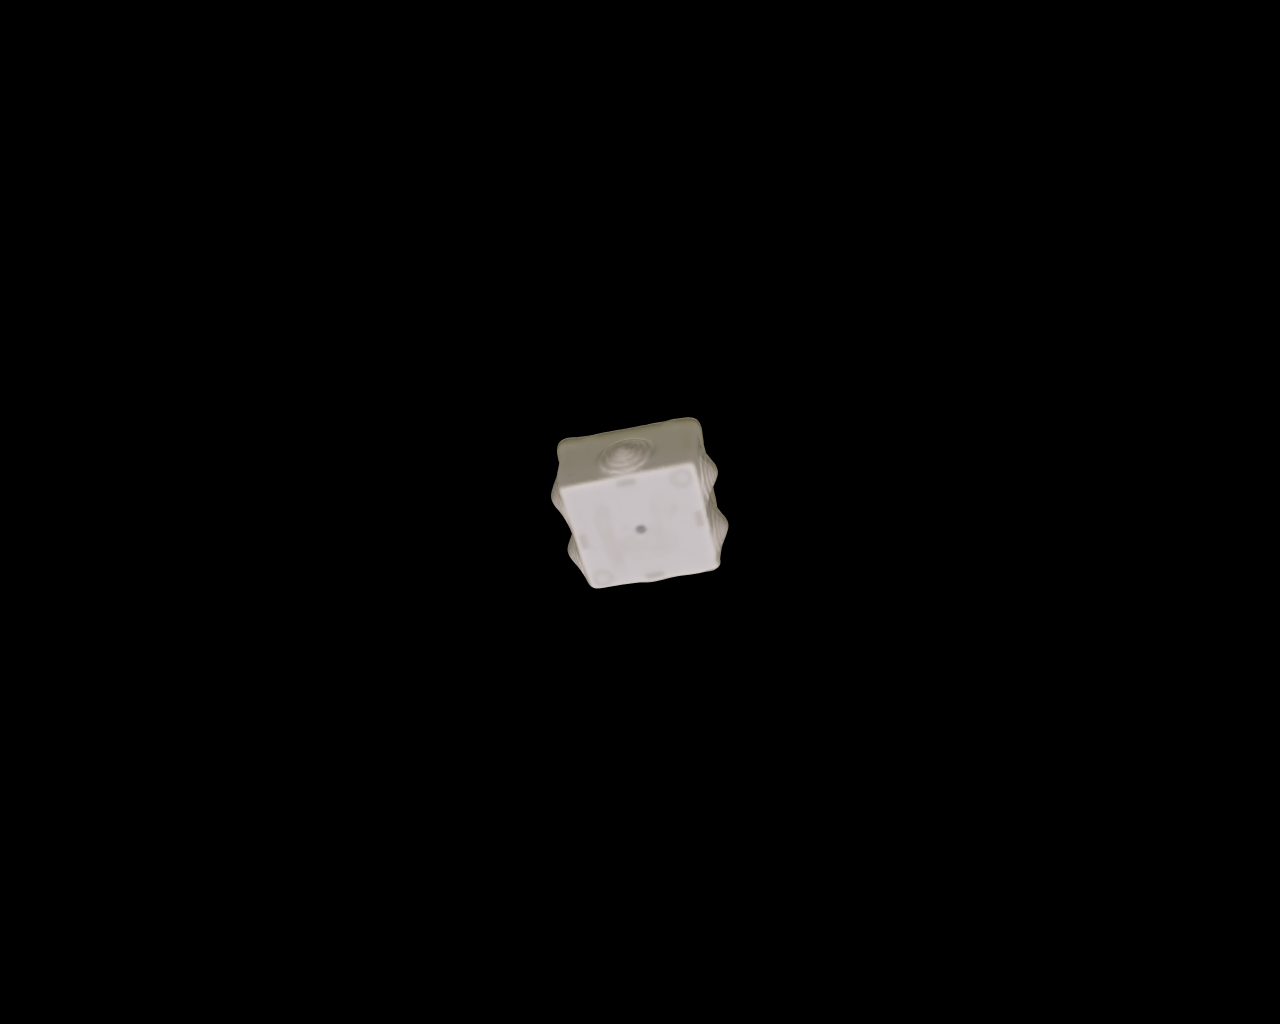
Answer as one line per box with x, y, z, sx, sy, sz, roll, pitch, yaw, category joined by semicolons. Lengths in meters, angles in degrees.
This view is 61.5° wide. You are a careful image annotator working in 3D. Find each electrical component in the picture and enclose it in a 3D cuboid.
0.001;-0.003;0.650;0.100;0.099;0.048;-9;36;7;electrical component
